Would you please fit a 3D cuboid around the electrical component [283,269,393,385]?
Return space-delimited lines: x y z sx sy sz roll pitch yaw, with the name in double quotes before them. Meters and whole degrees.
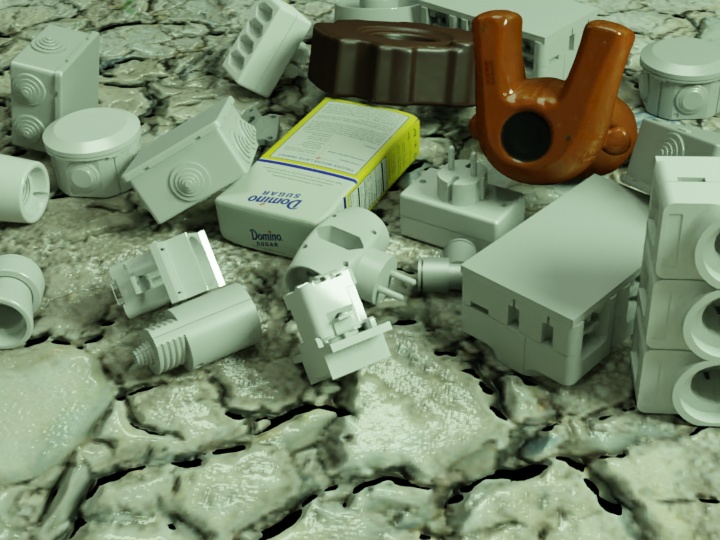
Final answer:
"electrical component" -0.017 0.035 0.681 0.042 0.063 0.081 -21 -1 -23

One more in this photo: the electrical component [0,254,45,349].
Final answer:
"electrical component" -0.245 0.021 0.745 0.045 0.045 0.055 -4 35 -2

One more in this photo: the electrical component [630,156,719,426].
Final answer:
"electrical component" 0.212 0.014 0.628 0.089 0.150 0.061 1 35 7

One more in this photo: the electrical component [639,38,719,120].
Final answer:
"electrical component" 0.291 -0.173 0.968 0.080 0.051 0.080 -2 36 2

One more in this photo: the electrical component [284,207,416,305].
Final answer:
"electrical component" 0.000 0.000 0.757 0.079 0.043 0.077 23 45 19

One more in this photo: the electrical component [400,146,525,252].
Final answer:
"electrical component" 0.076 -0.057 0.802 0.083 0.075 0.047 19 41 28

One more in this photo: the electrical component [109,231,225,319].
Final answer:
"electrical component" -0.134 0.004 0.740 0.064 0.042 0.081 -21 0 9

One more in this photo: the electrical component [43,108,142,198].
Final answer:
"electrical component" -0.222 -0.100 0.906 0.080 0.051 0.080 -2 36 2

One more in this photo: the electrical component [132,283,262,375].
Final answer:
"electrical component" -0.110 0.043 0.705 0.081 0.043 0.043 -23 40 -25

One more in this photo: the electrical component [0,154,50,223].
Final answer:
"electrical component" -0.281 -0.065 0.860 0.047 0.055 0.055 8 37 9

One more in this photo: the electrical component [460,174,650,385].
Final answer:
"electrical component" 0.149 0.005 0.721 0.089 0.061 0.150 28 46 36

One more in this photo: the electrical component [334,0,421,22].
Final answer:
"electrical component" 0.020 -0.248 1.104 0.099 0.064 0.099 -1 22 0

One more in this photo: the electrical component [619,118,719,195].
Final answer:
"electrical component" 0.242 -0.067 0.732 0.100 0.048 0.100 6 17 -24

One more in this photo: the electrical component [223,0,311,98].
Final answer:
"electrical component" -0.075 -0.208 1.035 0.076 0.083 0.047 21 19 -38

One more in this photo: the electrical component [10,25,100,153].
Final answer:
"electrical component" -0.271 -0.160 0.955 0.048 0.099 0.099 14 37 2

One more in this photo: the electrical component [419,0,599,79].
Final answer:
"electrical component" 0.143 -0.230 1.049 0.150 0.061 0.089 27 45 35

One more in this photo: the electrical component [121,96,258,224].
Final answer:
"electrical component" -0.130 -0.086 0.842 0.100 0.048 0.099 -29 18 11
